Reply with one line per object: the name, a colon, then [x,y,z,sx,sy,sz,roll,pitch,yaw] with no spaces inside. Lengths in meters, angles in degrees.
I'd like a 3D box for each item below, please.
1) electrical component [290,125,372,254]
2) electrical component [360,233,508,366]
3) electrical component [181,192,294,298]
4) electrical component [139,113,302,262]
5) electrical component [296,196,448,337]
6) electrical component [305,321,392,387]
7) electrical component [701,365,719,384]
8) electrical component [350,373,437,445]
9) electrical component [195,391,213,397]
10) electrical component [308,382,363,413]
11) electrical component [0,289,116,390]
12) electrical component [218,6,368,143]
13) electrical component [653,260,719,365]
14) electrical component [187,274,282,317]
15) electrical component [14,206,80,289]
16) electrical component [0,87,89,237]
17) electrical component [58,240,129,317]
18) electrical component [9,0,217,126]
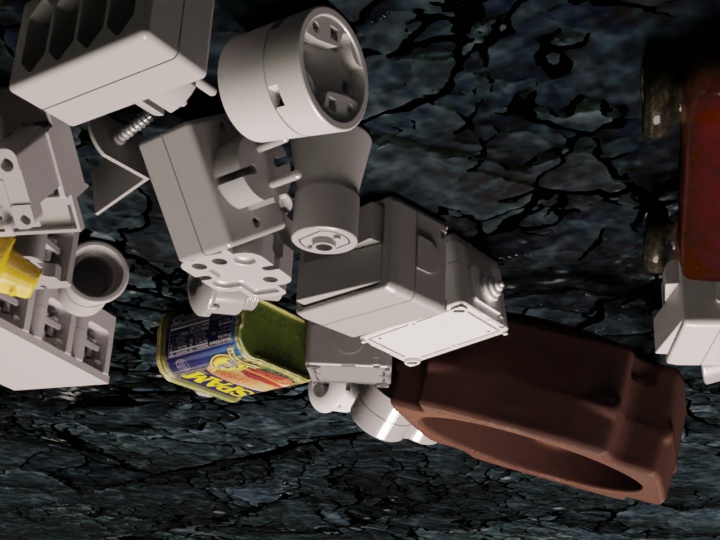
electrical component: [-0.017,-0.042,0.570,0.044,0.065,0.044,2,157,1]
electrical component: [0.052,0.016,0.714,0.096,0.061,0.062,-22,148,30]
electrical component: [-0.070,-0.024,0.629,0.058,0.057,0.078,-8,155,25]
electrical component: [-0.061,-0.048,0.544,0.077,0.065,0.047,-15,-174,37]
electrical component: [0.000,0.000,0.672,0.096,0.061,0.061,-18,150,40]
electrical component: [-0.006,0.052,0.808,0.062,0.061,0.096,2,165,2]
electrical component: [0.285,0.062,0.807,0.055,0.045,0.045,-7,156,21]
electrical component: [0.063,0.107,0.932,0.138,0.052,0.073,12,116,-42]
electrical component: [-0.114,0.093,0.946,0.061,0.035,0.035,-4,157,9]
electrical component: [-0.011,0.104,0.948,0.062,0.048,0.048,14,156,-41]
electrical component: [-0.258,0.035,0.787,0.089,0.061,0.150,-6,156,19]
electrical component: [-0.031,-0.086,0.483,0.047,0.055,0.055,-7,155,32]
electrical component: [0.224,0.018,0.689,0.061,0.061,0.096,0,157,7]
electrical component: [-0.083,0.010,0.730,0.062,0.048,0.048,7,158,-26]
electrical component: [-0.222,-0.022,0.654,0.089,0.055,0.050,-3,157,13]
electrical component: [-0.176,-0.051,0.552,0.042,0.063,0.081,-3,116,14]
electrical component: [-0.188,0.009,0.746,0.044,0.044,0.065,12,161,-20]
electrical component: [-0.097,-0.093,0.479,0.083,0.047,0.076,-12,153,32]
